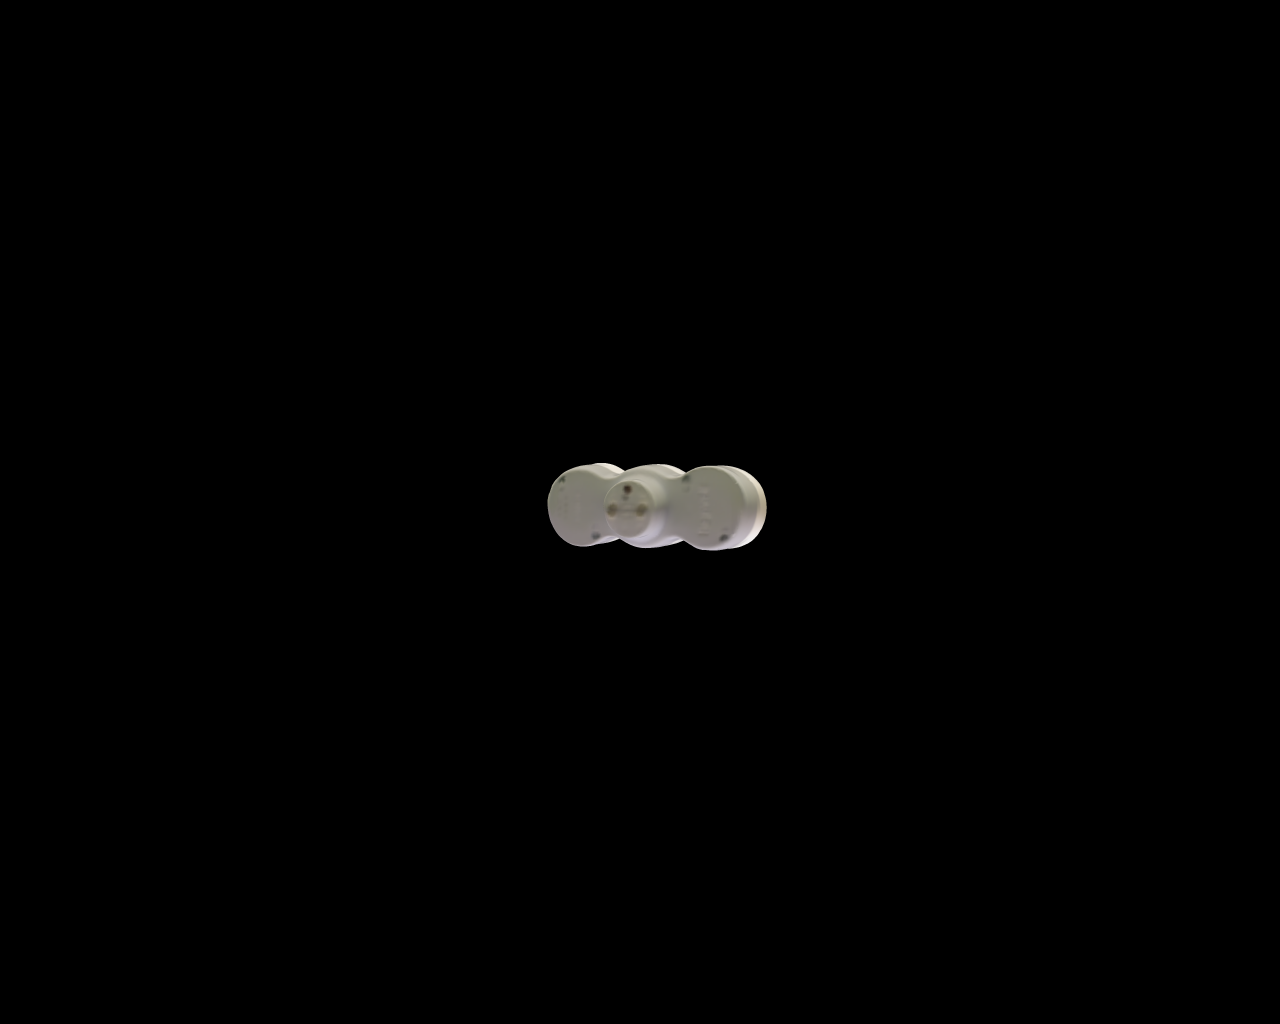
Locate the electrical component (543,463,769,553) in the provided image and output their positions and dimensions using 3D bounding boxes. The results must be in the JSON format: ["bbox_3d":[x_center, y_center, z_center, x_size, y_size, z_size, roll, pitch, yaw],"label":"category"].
[{"bbox_3d":[0.001,-0.003,0.650,0.138,0.052,0.074,2,4,27],"label":"electrical component"}]
